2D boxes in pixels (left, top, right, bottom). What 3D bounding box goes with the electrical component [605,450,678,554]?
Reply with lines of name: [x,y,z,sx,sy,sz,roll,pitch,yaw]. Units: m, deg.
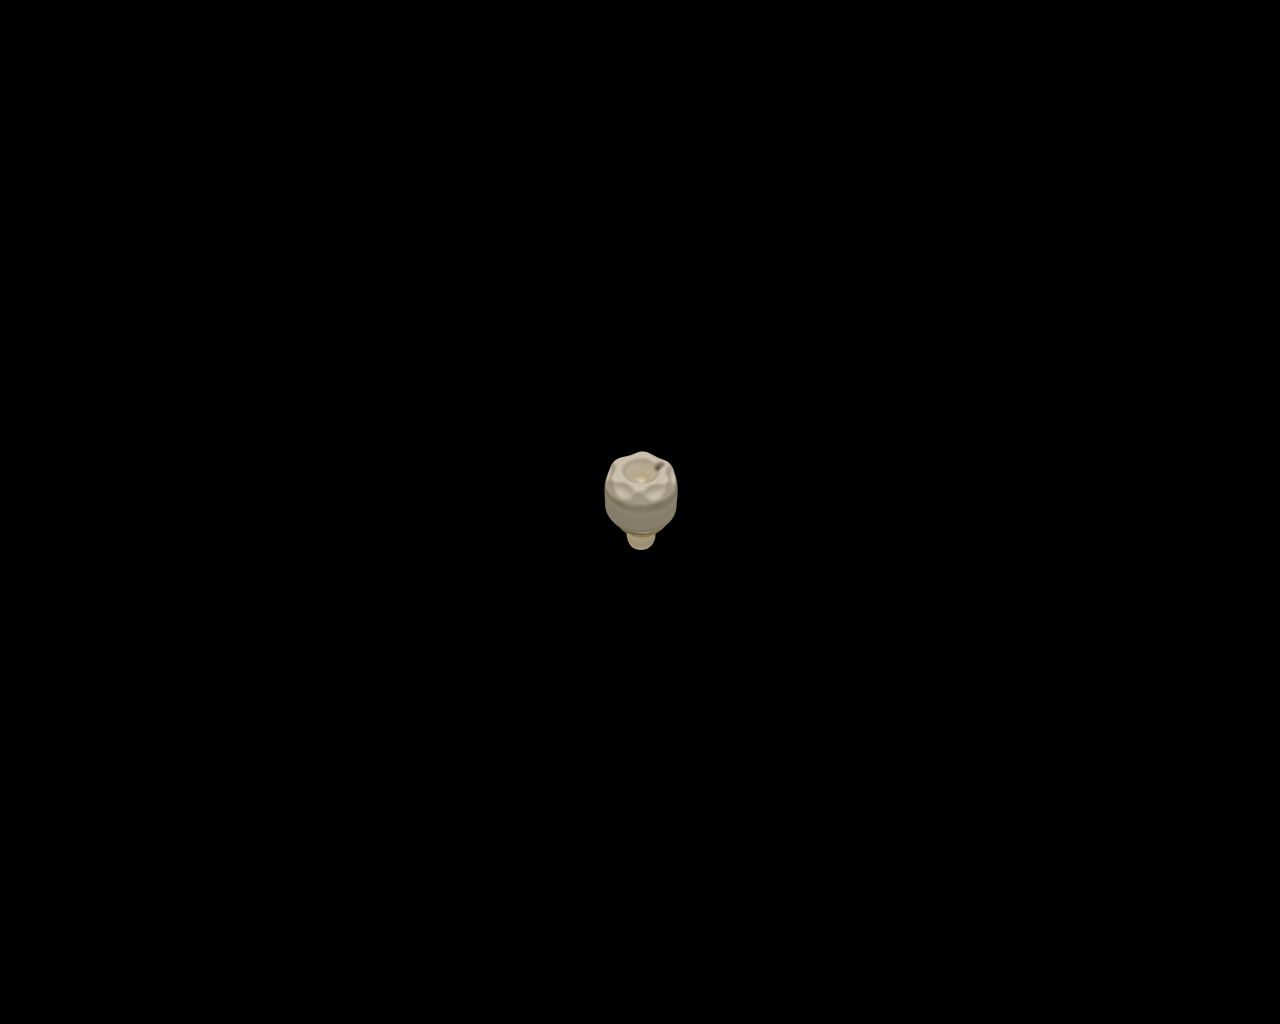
electrical component: [0.001,-0.003,0.650,0.043,0.062,0.043,0,42,0]
